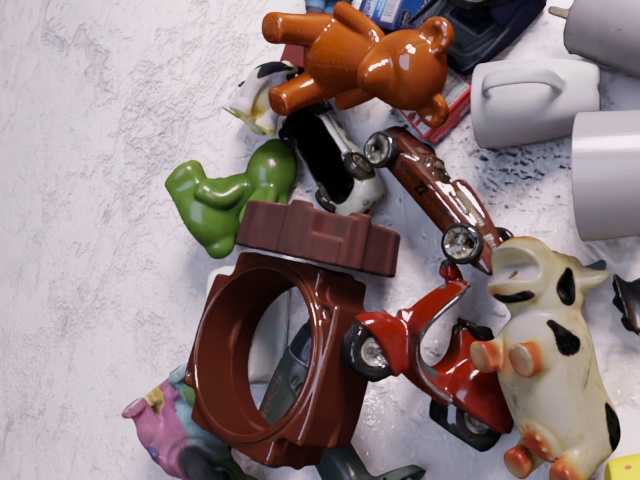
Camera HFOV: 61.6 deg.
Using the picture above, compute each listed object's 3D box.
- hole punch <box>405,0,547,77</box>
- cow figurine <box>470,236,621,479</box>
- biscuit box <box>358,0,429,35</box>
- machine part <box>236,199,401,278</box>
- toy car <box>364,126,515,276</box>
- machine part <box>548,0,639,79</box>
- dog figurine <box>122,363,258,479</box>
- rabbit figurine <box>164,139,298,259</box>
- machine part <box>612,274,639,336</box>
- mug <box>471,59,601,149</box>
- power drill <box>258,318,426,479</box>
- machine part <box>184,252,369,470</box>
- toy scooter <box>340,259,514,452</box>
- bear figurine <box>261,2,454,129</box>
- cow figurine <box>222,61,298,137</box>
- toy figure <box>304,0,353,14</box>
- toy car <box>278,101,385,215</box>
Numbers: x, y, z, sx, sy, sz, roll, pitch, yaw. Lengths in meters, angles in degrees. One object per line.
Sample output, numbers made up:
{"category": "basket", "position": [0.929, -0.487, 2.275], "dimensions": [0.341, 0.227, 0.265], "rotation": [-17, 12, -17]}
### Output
{"category": "hole punch", "position": [0.158, -0.245, 0.555], "dimensions": [0.116, 0.092, 0.142], "rotation": [-27, 54, -14]}
{"category": "cow figurine", "position": [0.195, 0.090, 0.451], "dimensions": [0.085, 0.127, 0.194], "rotation": [-20, 87, 59]}
{"category": "biscuit box", "position": [0.113, -0.328, 0.614], "dimensions": [0.059, 0.062, 0.202], "rotation": [29, 102, 38]}
{"category": "machine part", "position": [-0.001, -0.002, 0.590], "dimensions": [0.180, 0.179, 0.056], "rotation": [9, 85, 40]}
{"category": "toy car", "position": [0.124, -0.046, 0.542], "dimensions": [0.053, 0.089, 0.202], "rotation": [-52, 54, 25]}
{"category": "machine part", "position": [0.292, -0.160, 0.431], "dimensions": [0.243, 0.079, 0.079], "rotation": [41, 109, 35]}
{"category": "dog figurine", "position": [-0.155, 0.279, 0.713], "dimensions": [0.108, 0.191, 0.219], "rotation": [-34, 85, -9]}
{"category": "rabbit figurine", "position": [-0.102, -0.063, 0.718], "dimensions": [0.170, 0.121, 0.159], "rotation": [-35, 55, 14]}
{"category": "machine part", "position": [0.304, 0.048, 0.413], "dimensions": [0.139, 0.039, 0.084], "rotation": [-7, 84, 37]}
{"category": "mug", "position": [0.197, -0.133, 0.491], "dimensions": [0.107, 0.109, 0.080], "rotation": [0, 77, 26]}
{"category": "power drill", "position": [0.017, 0.200, 0.599], "dimensions": [0.207, 0.086, 0.232], "rotation": [43, 111, 31]}
{"category": "machine part", "position": [-0.048, 0.120, 0.575], "dimensions": [0.201, 0.087, 0.201], "rotation": [9, 79, 43]}
{"category": "toy scooter", "position": [0.121, 0.099, 0.499], "dimensions": [0.135, 0.184, 0.075], "rotation": [-56, 8, -9]}
{"category": "bear figurine", "position": [0.040, -0.182, 0.575], "dimensions": [0.196, 0.132, 0.120], "rotation": [38, 140, 47]}
{"category": "cow figurine", "position": [-0.078, -0.195, 0.721], "dimensions": [0.098, 0.068, 0.167], "rotation": [-57, 20, 3]}
{"category": "toy figure", "position": [0.014, -0.365, 0.691], "dimensions": [0.089, 0.082, 0.180], "rotation": [16, 96, 38]}
{"category": "toy car", "position": [0.010, -0.108, 0.670], "dimensions": [0.073, 0.056, 0.202], "rotation": [-49, 54, 30]}
